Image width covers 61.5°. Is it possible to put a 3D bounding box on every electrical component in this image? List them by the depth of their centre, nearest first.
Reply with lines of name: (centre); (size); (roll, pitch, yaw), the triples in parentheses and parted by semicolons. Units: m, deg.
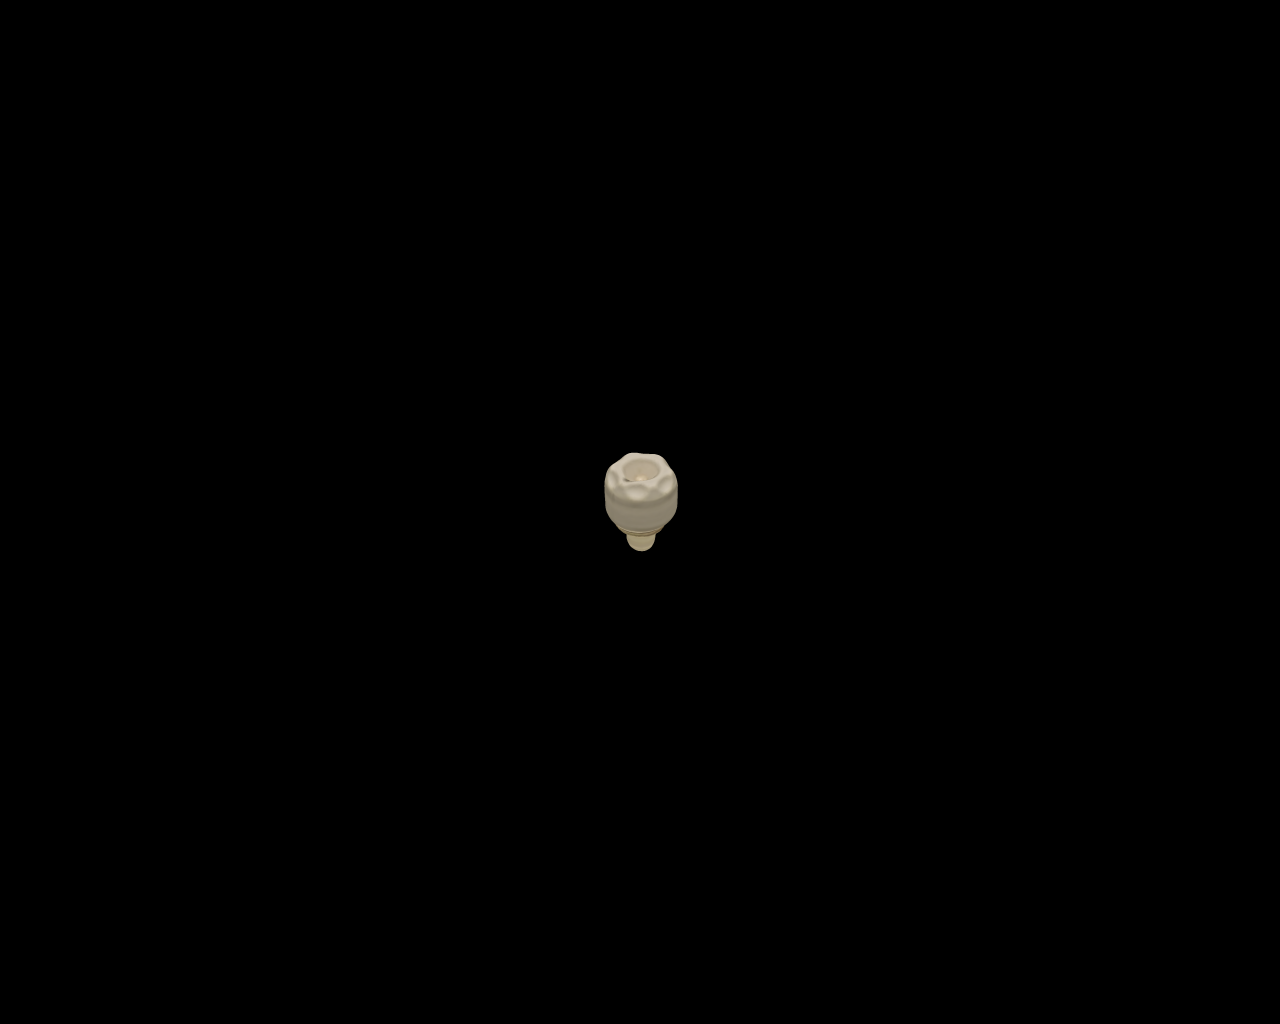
electrical component: (0.001, -0.003, 0.650); (0.043, 0.062, 0.043); (0, 39, 0)
